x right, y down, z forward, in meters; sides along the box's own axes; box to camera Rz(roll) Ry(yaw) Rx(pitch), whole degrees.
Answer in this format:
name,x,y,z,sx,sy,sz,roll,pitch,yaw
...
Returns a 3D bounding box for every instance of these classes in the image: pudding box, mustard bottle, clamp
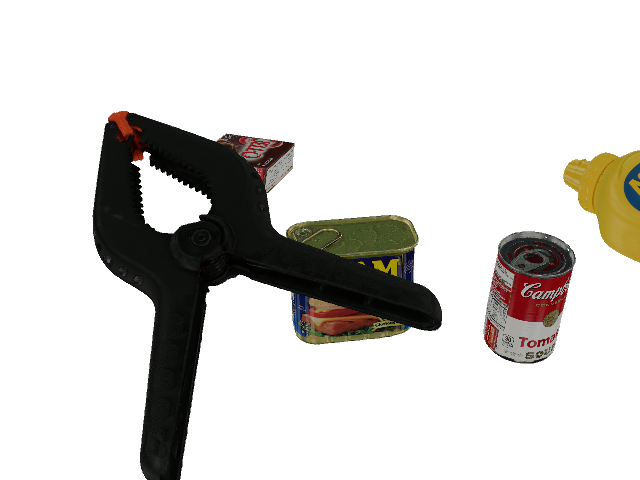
name,x,y,z,sx,sy,sz,roll,pitch,yaw
pudding box,-0.089,-0.092,1.272,0.090,0.039,0.113,8,24,13
mustard bottle,0.232,-0.013,0.660,0.096,0.058,0.192,-29,38,-31
clamp,-0.048,0.007,0.555,0.164,0.210,0.036,-24,-29,-10

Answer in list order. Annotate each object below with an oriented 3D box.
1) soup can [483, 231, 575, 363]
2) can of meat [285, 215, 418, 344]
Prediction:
name,x,y,z,sx,sy,sz,roll,pitch,yaw
soup can,0.187,0.052,0.967,0.068,0.102,0.068,2,34,-2
can of meat,0.025,0.032,0.852,0.102,0.084,0.057,-5,29,-6
